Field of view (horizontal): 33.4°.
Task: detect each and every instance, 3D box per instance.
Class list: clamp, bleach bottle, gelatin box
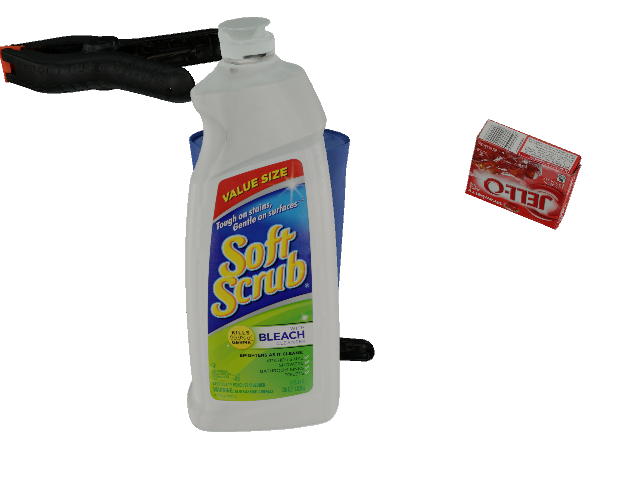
[{"bbox_3d":[-0.066,0.127,1.224,0.210,0.036,0.164,14,21,30],"label":"clamp"},{"bbox_3d":[-0.151,-0.135,0.798,0.172,0.039,0.120,8,22,16],"label":"clamp"},{"bbox_3d":[-0.042,-0.007,0.644,0.102,0.251,0.068,-3,24,2],"label":"bleach bottle"},{"bbox_3d":[0.175,-0.056,0.924,0.089,0.030,0.073,25,-34,16],"label":"gelatin box"}]

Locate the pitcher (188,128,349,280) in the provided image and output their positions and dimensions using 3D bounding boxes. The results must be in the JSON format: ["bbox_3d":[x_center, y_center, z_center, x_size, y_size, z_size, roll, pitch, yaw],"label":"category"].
[{"bbox_3d":[-0.038,0.021,0.925,0.149,0.243,0.145,-6,18,-21],"label":"pitcher"}]
